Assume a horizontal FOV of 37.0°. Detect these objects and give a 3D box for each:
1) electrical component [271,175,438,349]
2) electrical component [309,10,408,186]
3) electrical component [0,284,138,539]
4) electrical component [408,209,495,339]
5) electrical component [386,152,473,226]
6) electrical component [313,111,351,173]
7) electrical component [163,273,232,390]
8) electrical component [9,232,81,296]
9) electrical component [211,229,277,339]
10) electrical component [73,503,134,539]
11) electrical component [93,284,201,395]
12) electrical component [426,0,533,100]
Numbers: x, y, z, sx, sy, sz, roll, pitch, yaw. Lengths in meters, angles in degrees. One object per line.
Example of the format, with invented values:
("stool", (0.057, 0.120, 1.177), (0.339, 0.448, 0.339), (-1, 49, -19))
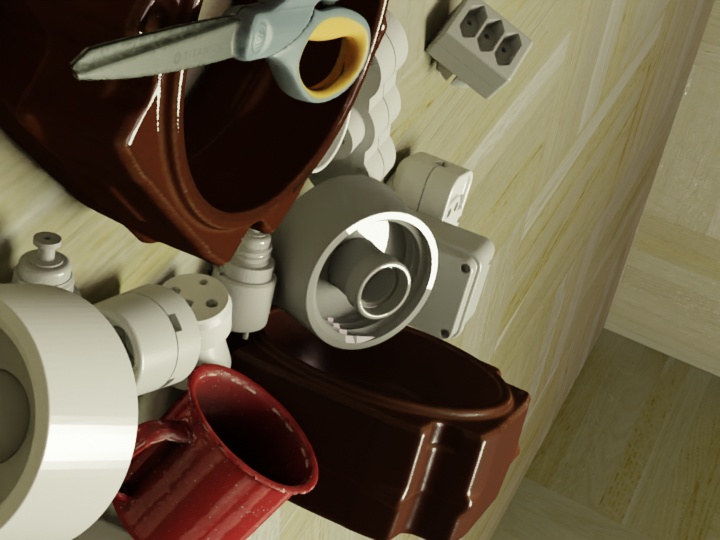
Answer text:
("electrical component", (0.000, 0.000, 0.691), (0.108, 0.060, 0.108), (-17, 125, -26))
("electrical component", (-0.012, -0.095, 0.689), (0.073, 0.052, 0.138), (-52, 158, -39))
("electrical component", (-0.147, 0.056, 0.409), (0.108, 0.108, 0.060), (-67, 156, 3))
("electrical component", (0.043, -0.001, 0.870), (0.057, 0.113, 0.078), (-40, 148, -61))
("electrical component", (0.051, -0.049, 0.920), (0.054, 0.059, 0.095), (-32, 142, -61))
("electrical component", (-0.042, -0.089, 0.606), (0.078, 0.057, 0.058), (-41, 150, -53))
("electrical component", (-0.097, 0.036, 0.624), (0.045, 0.045, 0.055), (-49, 155, -44))
("electrical component", (-0.142, 0.020, 0.479), (0.040, 0.040, 0.078), (-38, 147, -56))
("electrical component", (-0.071, 0.002, 0.664), (0.040, 0.040, 0.078), (-34, 143, -59))
("electrical component", (-0.134, 0.193, 0.632), (0.048, 0.100, 0.099), (36, 77, -85))
("electrical component", (-0.118, 0.038, 0.553), (0.047, 0.055, 0.055), (-20, 131, -62))
("electrical component", (0.089, -0.173, 0.878), (0.047, 0.066, 0.077), (-58, -171, -26))
